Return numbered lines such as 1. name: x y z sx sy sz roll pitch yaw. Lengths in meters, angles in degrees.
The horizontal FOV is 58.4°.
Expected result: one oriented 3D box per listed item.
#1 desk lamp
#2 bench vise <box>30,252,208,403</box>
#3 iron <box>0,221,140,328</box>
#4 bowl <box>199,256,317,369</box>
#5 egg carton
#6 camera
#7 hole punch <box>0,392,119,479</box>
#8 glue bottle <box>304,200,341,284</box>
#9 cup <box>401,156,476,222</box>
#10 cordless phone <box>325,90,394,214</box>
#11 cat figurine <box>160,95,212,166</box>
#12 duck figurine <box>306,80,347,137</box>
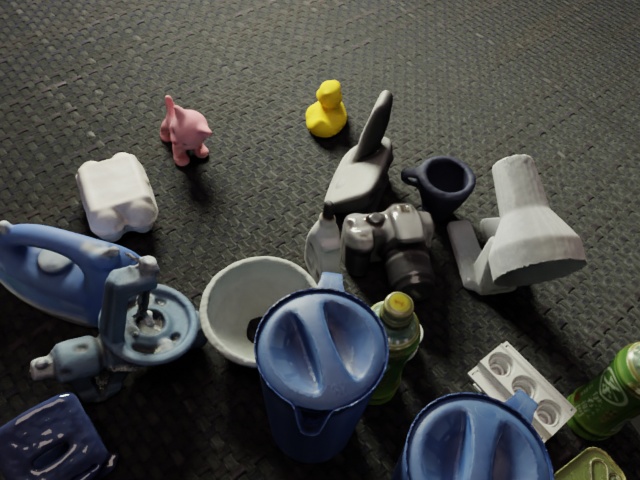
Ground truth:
1. desk lamp: 0.270 -0.004 0.818 0.118 0.213 0.203 -5 55 -8
2. bench vise: -0.238 0.114 0.688 0.121 0.220 0.208 40 61 22
3. iron: -0.368 0.024 0.789 0.258 0.141 0.119 14 55 5
4. bowl: -0.079 0.109 0.794 0.167 0.075 0.167 2 54 -3
5. egg carton: -0.319 -0.070 0.905 0.107 0.069 0.150 -20 58 -18
6. camera: 0.112 0.020 0.858 0.143 0.101 0.136 -6 55 -9
7. hole punch: -0.307 0.247 0.666 0.109 0.091 0.101 -31 62 -24
8. glue bottle: 0.007 0.003 0.817 0.037 0.173 0.078 -15 57 -15
9. cup: 0.185 -0.077 0.937 0.117 0.095 0.091 9 54 2
10. cordless phone: 0.070 -0.137 0.914 0.094 0.185 0.147 15 55 6
11. cat figurine: -0.230 -0.193 0.971 0.067 0.118 0.127 -26 60 -21
12. duck figurine: 0.014 -0.248 1.050 0.077 0.086 0.104 16 55 7
